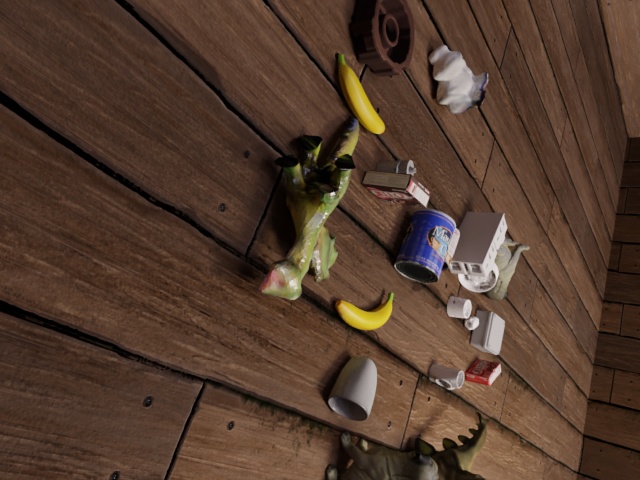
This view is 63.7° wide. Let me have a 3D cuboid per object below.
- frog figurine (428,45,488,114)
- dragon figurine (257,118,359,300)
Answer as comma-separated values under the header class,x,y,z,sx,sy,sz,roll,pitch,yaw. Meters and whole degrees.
class,x,y,z,sx,sy,sz,roll,pitch,yaw
frog figurine,0.323,-0.393,1.269,0.159,0.122,0.139,28,77,-10
dragon figurine,0.003,-0.045,0.900,0.418,0.122,0.237,-52,150,-53
